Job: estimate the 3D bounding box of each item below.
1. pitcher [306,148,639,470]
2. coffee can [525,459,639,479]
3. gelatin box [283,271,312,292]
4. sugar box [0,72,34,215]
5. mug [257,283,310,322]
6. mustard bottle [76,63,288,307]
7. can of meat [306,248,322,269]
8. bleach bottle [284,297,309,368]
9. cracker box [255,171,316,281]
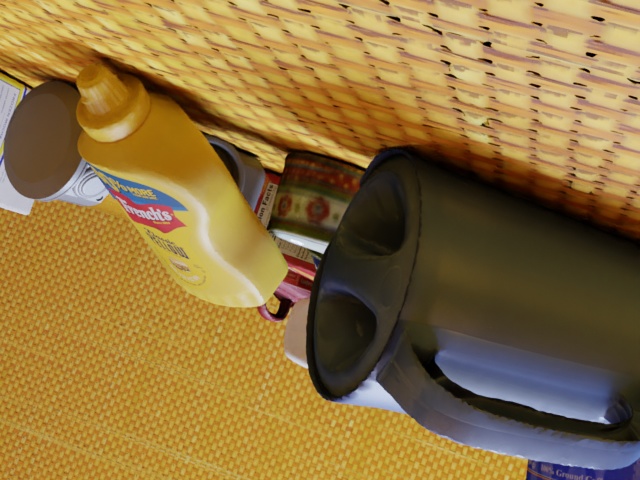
[{"bbox_3d":[0.124,0.054,0.570,0.242,0.149,0.145,16,162,-18],"label":"pitcher"},{"bbox_3d":[0.198,0.104,0.731,0.103,0.140,0.103,6,179,0],"label":"coffee can"},{"bbox_3d":[-0.004,0.015,1.050,0.030,0.073,0.089,16,176,26],"label":"gelatin box"},{"bbox_3d":[-0.253,-0.080,0.760,0.048,0.093,0.176,19,176,15],"label":"sugar box"},{"bbox_3d":[-0.039,0.028,1.122,0.093,0.117,0.081,11,168,34],"label":"mug"},{"bbox_3d":[-0.091,-0.034,0.639,0.096,0.058,0.191,23,157,34],"label":"mustard bottle"},{"bbox_3d":[0.041,0.038,0.742,0.102,0.057,0.084,30,143,52],"label":"can of meat"},{"bbox_3d":[0.036,0.094,1.064,0.102,0.068,0.250,14,180,11],"label":"bleach bottle"},{"bbox_3d":[-0.006,0.001,0.886,0.214,0.072,0.164,19,176,3],"label":"cracker box"}]
